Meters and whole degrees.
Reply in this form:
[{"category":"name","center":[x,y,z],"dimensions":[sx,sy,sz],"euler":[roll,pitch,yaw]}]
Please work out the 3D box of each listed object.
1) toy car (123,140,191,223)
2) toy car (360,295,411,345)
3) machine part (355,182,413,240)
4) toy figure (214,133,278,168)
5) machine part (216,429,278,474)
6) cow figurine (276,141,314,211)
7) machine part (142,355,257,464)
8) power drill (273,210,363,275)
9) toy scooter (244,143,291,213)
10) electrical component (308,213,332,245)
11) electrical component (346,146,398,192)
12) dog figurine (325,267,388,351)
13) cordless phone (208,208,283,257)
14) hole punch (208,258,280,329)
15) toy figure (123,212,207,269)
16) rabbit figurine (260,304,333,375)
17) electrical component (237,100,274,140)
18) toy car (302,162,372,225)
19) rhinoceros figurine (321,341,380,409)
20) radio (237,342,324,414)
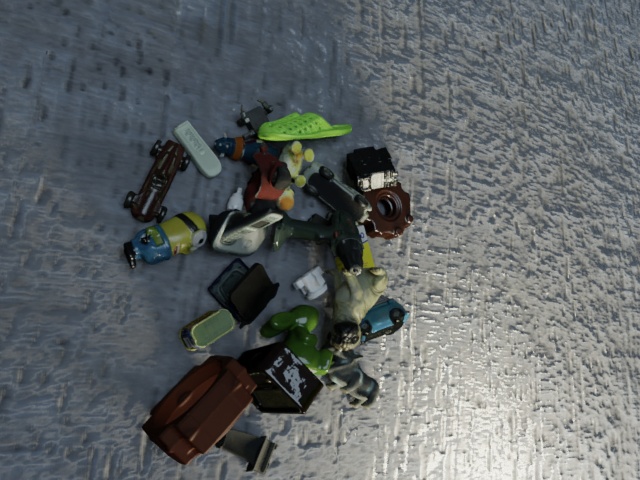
[{"category":"toy car","center":[-0.351,-0.132,1.173],"dimensions":[0.089,0.053,0.202],"euler":[27,68,-18]},{"category":"toy car","center":[0.137,0.191,1.353],"dimensions":[0.162,0.109,0.103],"euler":[-16,62,-15]},{"category":"machine part","center":[0.171,-0.087,1.453],"dimensions":[0.179,0.056,0.179],"euler":[7,74,-27]},{"category":"toy figure","center":[-0.180,-0.211,1.284],"dimensions":[0.154,0.058,0.064],"euler":[11,68,-22]},{"category":"machine part","center":[-0.160,0.447,1.156],"dimensions":[0.139,0.039,0.084],"euler":[36,69,-20]},{"category":"cow figurine","center":[-0.082,-0.155,1.315],"dimensions":[0.068,0.098,0.167],"euler":[20,88,-30]},{"category":"machine part","center":[-0.233,0.325,1.046],"dimensions":[0.201,0.201,0.087],"euler":[-45,104,-30]},{"category":"power drill","center":[-0.003,-0.004,1.247],"dimensions":[0.207,0.085,0.232],"euler":[3,32,2]},{"category":"toy scooter","center":[-0.129,-0.141,1.242],"dimensions":[0.075,0.184,0.135],"euler":[-4,60,-35]},{"category":"electrical component","center":[-0.002,-0.037,1.364],"dimensions":[0.063,0.021,0.094],"euler":[33,65,-19]},{"category":"electrical component","center":[0.132,-0.192,1.415],"dimensions":[0.115,0.058,0.134],"euler":[-11,46,-10]},{"category":"dog figurine","center":[0.097,0.160,1.277],"dimensions":[0.172,0.121,0.190],"euler":[-2,86,-19]},{"category":"cordless phone","center":[-0.140,-0.031,1.174],"dimensions":[0.146,0.184,0.088],"euler":[16,61,-55]},{"category":"hole punch","center":[-0.173,0.113,1.207],"dimensions":[0.142,0.092,0.115],"euler":[-51,134,-31]},{"category":"toy figure","center":[-0.326,-0.003,1.141],"dimensions":[0.180,0.082,0.089],"euler":[-19,91,-29]},{"category":"rabbit figurine","center":[-0.058,0.225,1.240],"dimensions":[0.159,0.121,0.170],"euler":[21,51,-17]},{"category":"electrical component","center":[-0.158,-0.298,1.322],"dimensions":[0.102,0.045,0.078],"euler":[-27,91,-31]},{"category":"toy car","center":[0.042,-0.116,1.367],"dimensions":[0.201,0.073,0.056],"euler":[38,21,-10]},{"category":"rhinoceros figurine","center":[0.073,0.322,1.294],"dimensions":[0.190,0.073,0.112],"euler":[47,62,-12]},{"category":"radio","center":[-0.101,0.289,1.114],"dimensions":[0.131,0.229,0.073],"euler":[48,57,-8]}]
